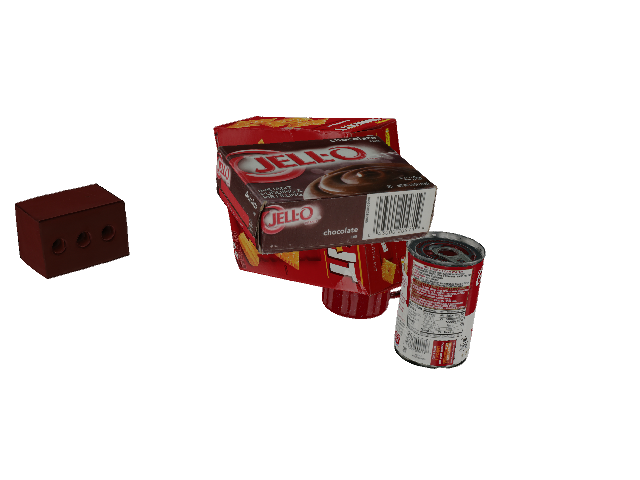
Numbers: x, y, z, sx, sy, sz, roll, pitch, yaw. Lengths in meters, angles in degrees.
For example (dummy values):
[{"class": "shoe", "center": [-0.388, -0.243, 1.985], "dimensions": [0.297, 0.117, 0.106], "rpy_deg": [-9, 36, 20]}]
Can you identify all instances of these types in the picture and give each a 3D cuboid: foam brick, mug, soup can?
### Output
[{"class": "foam brick", "center": [-0.208, -0.009, 0.892], "dimensions": [0.078, 0.053, 0.051], "rpy_deg": [-18, 31, -32]}, {"class": "mug", "center": [0.057, 0.042, 1.279], "dimensions": [0.117, 0.081, 0.093], "rpy_deg": [2, 23, -9]}, {"class": "soup can", "center": [0.102, 0.052, 0.924], "dimensions": [0.068, 0.102, 0.068], "rpy_deg": [5, 23, -2]}]

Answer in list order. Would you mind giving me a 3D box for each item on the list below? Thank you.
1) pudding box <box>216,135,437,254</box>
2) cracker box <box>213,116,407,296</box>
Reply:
[{"class": "pudding box", "center": [0.001, -0.031, 0.654], "dimensions": [0.113, 0.039, 0.090], "rpy_deg": [-4, 28, -21]}, {"class": "cracker box", "center": [-0.011, -0.040, 1.086], "dimensions": [0.071, 0.164, 0.214], "rpy_deg": [-20, 19, -38]}]
